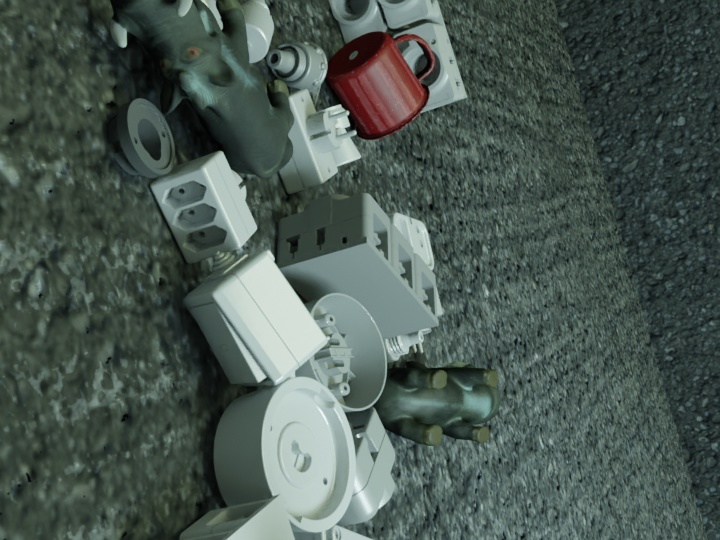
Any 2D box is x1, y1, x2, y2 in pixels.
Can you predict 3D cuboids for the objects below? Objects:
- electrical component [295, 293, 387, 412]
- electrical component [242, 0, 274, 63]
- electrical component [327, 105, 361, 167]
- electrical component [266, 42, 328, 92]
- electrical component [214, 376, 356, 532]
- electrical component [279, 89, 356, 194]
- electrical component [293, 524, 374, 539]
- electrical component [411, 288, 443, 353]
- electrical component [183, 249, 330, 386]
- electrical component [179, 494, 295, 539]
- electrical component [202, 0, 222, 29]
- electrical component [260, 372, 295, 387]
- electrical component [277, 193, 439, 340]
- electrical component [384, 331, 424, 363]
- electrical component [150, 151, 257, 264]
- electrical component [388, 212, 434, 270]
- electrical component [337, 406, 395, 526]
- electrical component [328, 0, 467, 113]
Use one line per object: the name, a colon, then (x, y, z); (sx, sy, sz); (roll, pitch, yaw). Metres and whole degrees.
electrical component: (-0.027, 0.071, 0.888); (0.099, 0.064, 0.099); (48, 33, -47)
electrical component: (-0.096, -0.217, 0.952); (0.040, 0.040, 0.078); (57, 27, -36)
electrical component: (-0.029, -0.128, 1.048); (0.055, 0.045, 0.045); (71, 22, -7)
electrical component: (-0.064, -0.194, 1.012); (0.062, 0.048, 0.048); (-1, 76, -60)
electrical component: (-0.058, 0.134, 0.766); (0.108, 0.060, 0.108); (28, 55, -49)
electrical component: (-0.040, -0.122, 0.974); (0.083, 0.076, 0.047); (69, 22, -12)
electrical component: (-0.018, 0.252, 0.795); (0.109, 0.056, 0.108); (40, 39, -54)
electrical component: (0.052, 0.050, 1.115); (0.083, 0.047, 0.075); (15, 60, -66)
electrical component: (-0.081, 0.032, 0.759); (0.061, 0.062, 0.096); (-40, 103, -27)
electrical component: (-0.069, 0.250, 0.667); (0.105, 0.060, 0.186); (-24, 97, -68)
electrical component: (-0.128, -0.196, 0.861); (0.078, 0.040, 0.040); (63, 24, -27)
electrical component: (-0.068, 0.057, 0.826); (0.043, 0.043, 0.081); (36, 43, -57)
electrical component: (0.000, 0.000, 0.968); (0.150, 0.089, 0.061); (48, 34, -48)
electrical component: (0.031, 0.071, 1.031); (0.035, 0.061, 0.035); (49, 33, -47)
electrical component: (-0.109, -0.053, 0.800); (0.065, 0.047, 0.076); (67, 23, -17)
electrical component: (0.029, -0.021, 1.094); (0.095, 0.059, 0.053); (12, 64, -66)
electrical component: (-0.008, 0.164, 0.883); (0.059, 0.054, 0.095); (66, 23, -20)
electrical component: (0.039, -0.268, 1.225); (0.060, 0.105, 0.186); (-29, 102, -68)
